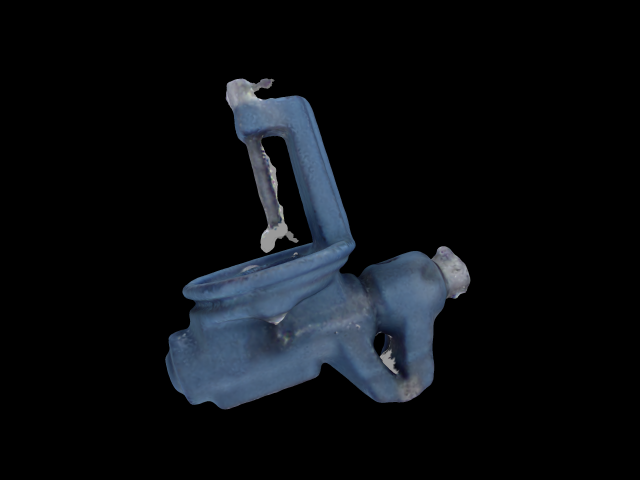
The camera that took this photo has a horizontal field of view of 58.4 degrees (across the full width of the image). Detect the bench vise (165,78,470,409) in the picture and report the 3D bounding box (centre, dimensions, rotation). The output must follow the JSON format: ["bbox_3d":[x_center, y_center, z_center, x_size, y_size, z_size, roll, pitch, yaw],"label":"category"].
[{"bbox_3d":[-0.002,0.001,0.410,0.208,0.220,0.121,0,0,-31],"label":"bench vise"}]
